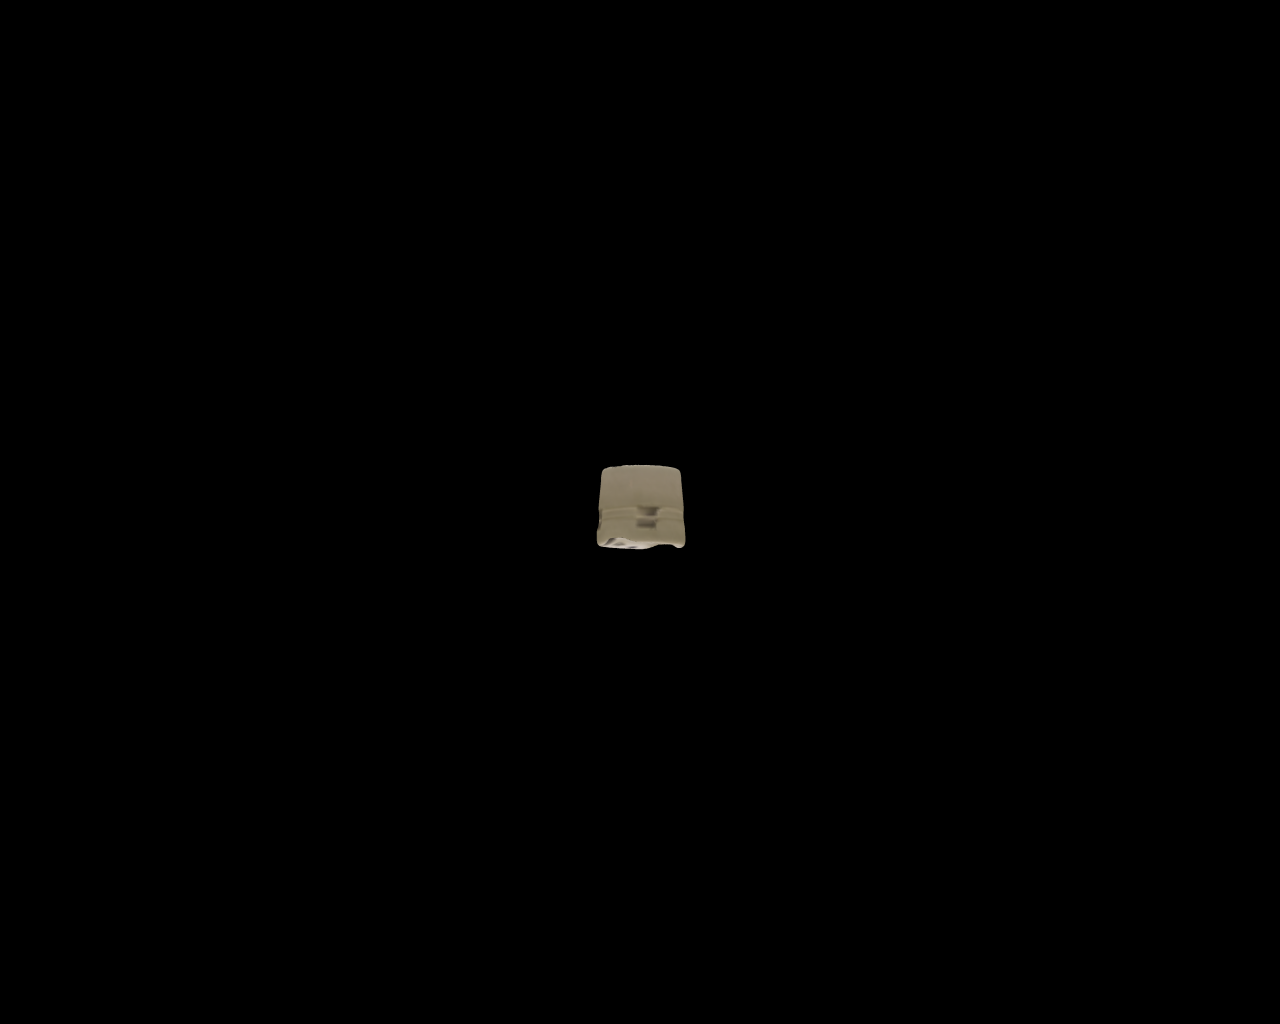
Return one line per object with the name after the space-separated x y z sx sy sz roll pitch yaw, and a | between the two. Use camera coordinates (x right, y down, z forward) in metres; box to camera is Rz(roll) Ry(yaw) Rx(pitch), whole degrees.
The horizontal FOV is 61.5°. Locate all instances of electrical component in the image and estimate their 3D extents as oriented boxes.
0.001 -0.003 0.650 0.055 0.047 0.055 0 -6 0 | electrical component
